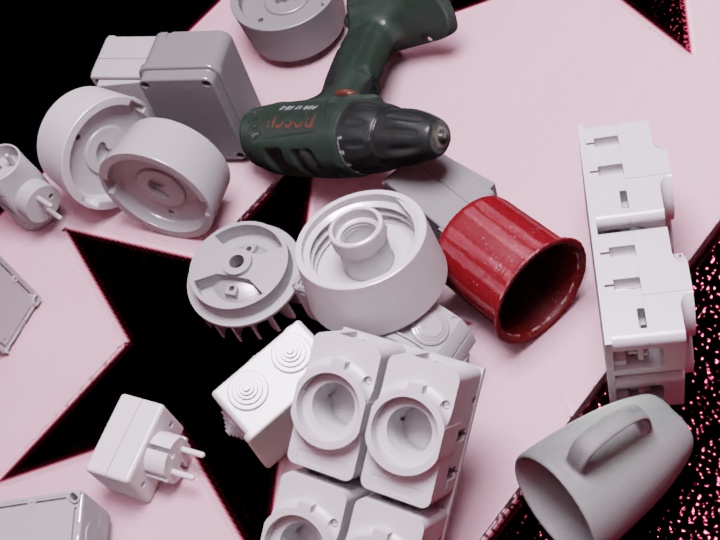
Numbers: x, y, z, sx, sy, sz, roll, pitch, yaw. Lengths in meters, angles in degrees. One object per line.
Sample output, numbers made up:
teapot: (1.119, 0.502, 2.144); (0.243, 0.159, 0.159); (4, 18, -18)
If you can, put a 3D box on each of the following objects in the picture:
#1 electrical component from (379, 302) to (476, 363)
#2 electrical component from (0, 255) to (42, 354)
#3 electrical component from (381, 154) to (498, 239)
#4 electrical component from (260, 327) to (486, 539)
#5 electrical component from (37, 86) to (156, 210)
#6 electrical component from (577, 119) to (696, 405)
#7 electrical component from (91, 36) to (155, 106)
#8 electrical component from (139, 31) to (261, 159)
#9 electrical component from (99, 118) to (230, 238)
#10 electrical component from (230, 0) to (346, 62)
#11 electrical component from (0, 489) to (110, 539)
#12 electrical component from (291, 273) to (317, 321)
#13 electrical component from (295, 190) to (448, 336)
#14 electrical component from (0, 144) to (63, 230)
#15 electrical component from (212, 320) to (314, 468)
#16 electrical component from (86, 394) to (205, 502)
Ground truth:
electrical component: (0.043, 0.059, 0.804); (0.080, 0.080, 0.051); (23, 61, 27)
electrical component: (-0.334, 0.019, 0.926); (0.061, 0.096, 0.061); (14, 63, 24)
electrical component: (0.067, -0.057, 0.882); (0.061, 0.061, 0.096); (-40, 56, -11)
electrical component: (0.004, 0.142, 0.715); (0.105, 0.060, 0.186); (15, 95, 23)
electrical component: (-0.243, -0.115, 0.984); (0.060, 0.108, 0.108); (28, 69, 35)
electrical component: (0.201, -0.005, 0.783); (0.060, 0.105, 0.186); (-7, 56, 12)
electrical component: (-0.202, -0.184, 1.041); (0.096, 0.061, 0.061); (3, 59, 18)
electrical component: (-0.143, -0.156, 0.975); (0.078, 0.113, 0.057); (2, 56, 17)
electrical component: (-0.166, -0.086, 0.942); (0.108, 0.108, 0.060); (9, 55, 21)
electrical component: (-0.065, -0.251, 1.047); (0.108, 0.060, 0.108); (-7, 56, 11)
electrical component: (-0.239, 0.207, 0.797); (0.096, 0.061, 0.061); (-10, 56, 9)
electrical component: (0.000, 0.000, 0.864); (0.062, 0.061, 0.096); (20, 65, 26)
electrical component: (0.005, -0.012, 0.783); (0.108, 0.060, 0.108); (-11, 45, 11)
electrical component: (-0.302, -0.068, 0.985); (0.079, 0.077, 0.043); (30, 69, 29)
electrical component: (-0.057, 0.092, 0.799); (0.100, 0.099, 0.048); (-40, 69, -12)
electrical component: (-0.156, 0.141, 0.826); (0.077, 0.047, 0.065); (12, 63, 21)
